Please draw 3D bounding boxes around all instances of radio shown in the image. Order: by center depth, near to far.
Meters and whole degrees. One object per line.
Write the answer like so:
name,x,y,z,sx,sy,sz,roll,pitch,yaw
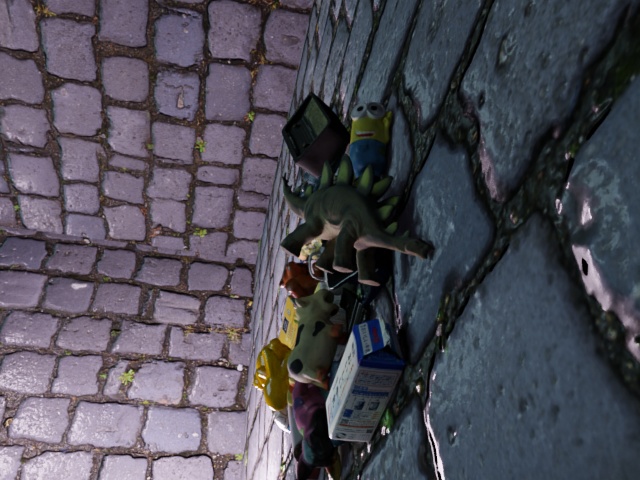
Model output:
radio,-0.015,-0.250,1.273,0.131,0.073,0.230,-48,29,17

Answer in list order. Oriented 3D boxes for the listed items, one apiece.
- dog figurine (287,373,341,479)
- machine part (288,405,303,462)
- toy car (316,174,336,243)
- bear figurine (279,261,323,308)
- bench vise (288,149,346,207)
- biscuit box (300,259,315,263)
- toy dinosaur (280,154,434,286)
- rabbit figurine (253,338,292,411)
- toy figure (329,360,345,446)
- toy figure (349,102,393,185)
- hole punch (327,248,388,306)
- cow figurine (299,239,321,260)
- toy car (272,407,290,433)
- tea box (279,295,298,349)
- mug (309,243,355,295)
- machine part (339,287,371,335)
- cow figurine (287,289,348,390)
dog figurine,-0.009,0.379,1.103,0.191,0.108,0.219,119,154,-61
machine part,-0.033,0.435,1.250,0.243,0.079,0.079,-114,34,-69
toy car,0.034,-0.051,1.205,0.074,0.056,0.201,-163,65,-65
bear figurine,-0.046,0.096,1.382,0.196,0.120,0.131,46,165,54
bench vise,0.014,-0.163,1.375,0.240,0.129,0.224,-59,5,8
biscuit box,-0.008,0.018,1.478,0.202,0.059,0.063,113,162,-53
toy dinosaur,0.027,-0.044,0.942,0.472,0.105,0.198,18,79,53
rabbit figurine,-0.098,0.332,1.316,0.173,0.122,0.162,-95,14,-61
toy figure,0.044,0.303,1.001,0.058,0.064,0.154,-12,71,39
toy figure,0.093,-0.185,1.053,0.089,0.082,0.180,126,147,-71
hole punch,0.081,0.043,0.978,0.116,0.092,0.142,-39,31,29
cow figurine,-0.005,-0.005,1.334,0.167,0.068,0.098,-22,25,55
toy car,-0.076,0.441,1.408,0.109,0.103,0.162,108,167,-47
tea box,-0.053,0.238,1.443,0.098,0.068,0.169,41,128,46
mug,0.032,0.063,1.137,0.081,0.110,0.107,-149,55,-75
machine part,0.069,0.141,1.045,0.139,0.039,0.084,-118,32,-70
cow figurine,-0.013,0.191,1.086,0.085,0.127,0.195,63,-139,-58
